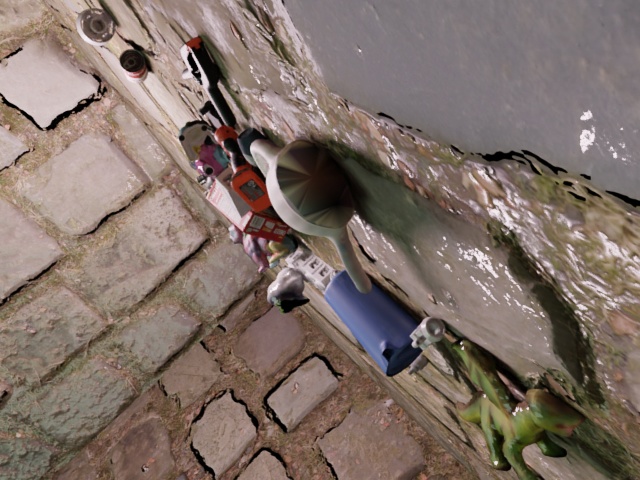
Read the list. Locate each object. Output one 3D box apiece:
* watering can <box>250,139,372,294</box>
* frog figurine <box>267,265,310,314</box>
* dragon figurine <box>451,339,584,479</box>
[{"bbox_3d":[0.003,-0.045,0.885,0.347,0.105,0.223,50,168,-3],"label":"watering can"},{"bbox_3d":[-0.108,0.137,1.622,0.122,0.135,0.163,15,-136,-31],"label":"frog figurine"},{"bbox_3d":[0.316,0.284,0.938,0.241,0.123,0.410,67,164,-8],"label":"dragon figurine"}]
